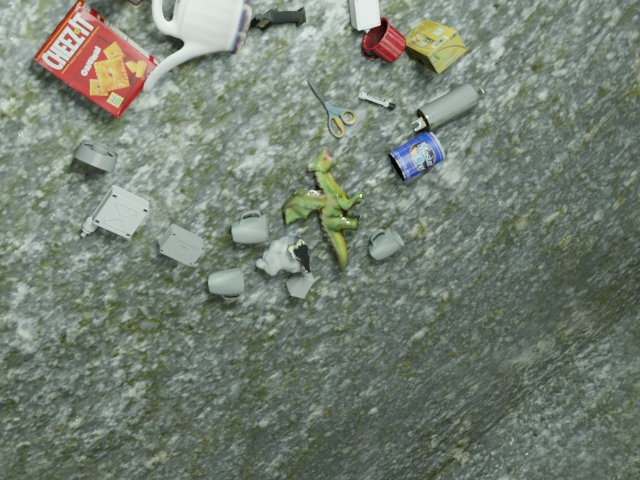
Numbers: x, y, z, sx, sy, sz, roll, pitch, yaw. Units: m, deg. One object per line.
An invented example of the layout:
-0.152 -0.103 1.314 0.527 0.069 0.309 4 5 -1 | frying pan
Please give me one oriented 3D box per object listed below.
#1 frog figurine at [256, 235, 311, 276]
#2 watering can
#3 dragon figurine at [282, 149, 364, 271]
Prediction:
-0.115 0.055 1.624 0.158 0.125 0.135 -14 145 34 | frog figurine
-0.277 -0.486 1.184 0.224 0.105 0.344 10 104 -26 | watering can
0.005 -0.080 1.588 0.243 0.125 0.402 8 117 -5 | dragon figurine
